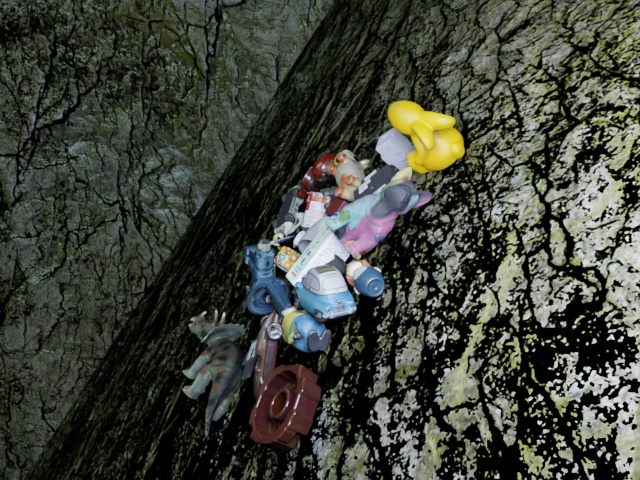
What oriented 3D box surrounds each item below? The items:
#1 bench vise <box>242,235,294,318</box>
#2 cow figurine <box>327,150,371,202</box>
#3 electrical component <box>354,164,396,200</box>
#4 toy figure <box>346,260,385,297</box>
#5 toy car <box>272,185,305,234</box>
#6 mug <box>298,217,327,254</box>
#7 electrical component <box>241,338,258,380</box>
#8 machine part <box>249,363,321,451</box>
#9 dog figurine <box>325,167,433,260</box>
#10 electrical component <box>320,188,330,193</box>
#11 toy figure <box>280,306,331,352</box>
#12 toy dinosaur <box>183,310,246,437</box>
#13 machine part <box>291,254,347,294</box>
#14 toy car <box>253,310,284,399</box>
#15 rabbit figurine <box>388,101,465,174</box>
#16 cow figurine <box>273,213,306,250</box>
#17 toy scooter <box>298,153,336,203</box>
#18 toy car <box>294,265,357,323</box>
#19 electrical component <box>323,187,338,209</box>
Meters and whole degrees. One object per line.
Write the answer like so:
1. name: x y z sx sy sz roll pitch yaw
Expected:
1. bench vise: -0.122 0.121 1.367 0.241 0.129 0.223 52 132 43
2. cow figurine: 0.087 -0.173 1.427 0.085 0.127 0.195 -45 38 25
3. electrical component: 0.140 -0.114 1.273 0.115 0.058 0.134 -36 27 23
4. toy figure: 0.090 0.074 1.123 0.064 0.057 0.155 -18 17 -11
5. toy car: -0.099 -0.097 1.753 0.073 0.056 0.202 -25 37 40
6. mug: -0.003 -0.004 1.404 0.109 0.081 0.107 -32 19 55
7. electrical component: -0.149 0.289 1.303 0.075 0.047 0.119 -37 28 37
8. machine part: -0.070 0.332 1.072 0.179 0.056 0.179 -43 26 26
9. dog figurine: 0.130 -0.059 1.161 0.219 0.108 0.191 -36 -8 3
10. electrical component: 0.030 -0.121 1.546 0.102 0.045 0.078 -14 73 62
11. toy figure: -0.040 0.199 1.171 0.089 0.082 0.180 -59 25 -3
12. toy dinosaur: -0.254 0.325 1.391 0.192 0.131 0.405 -54 28 3
13. machine part: 0.007 0.096 1.242 0.139 0.084 0.039 -45 2 0
14. toy car: -0.120 0.257 1.194 0.089 0.053 0.202 -153 69 -75
15. rabbit figurine: 0.216 -0.225 1.141 0.122 0.173 0.162 -49 18 4
16. cow figurine: -0.082 -0.003 1.571 0.167 0.068 0.098 -35 35 42
17. toy scooter: -0.008 -0.180 1.662 0.184 0.075 0.135 -47 22 26
18. toy car: 0.008 0.106 1.134 0.162 0.109 0.102 -153 56 -65
19. electrical component: 0.051 -0.112 1.457 0.021 0.094 0.063 -8 88 59
